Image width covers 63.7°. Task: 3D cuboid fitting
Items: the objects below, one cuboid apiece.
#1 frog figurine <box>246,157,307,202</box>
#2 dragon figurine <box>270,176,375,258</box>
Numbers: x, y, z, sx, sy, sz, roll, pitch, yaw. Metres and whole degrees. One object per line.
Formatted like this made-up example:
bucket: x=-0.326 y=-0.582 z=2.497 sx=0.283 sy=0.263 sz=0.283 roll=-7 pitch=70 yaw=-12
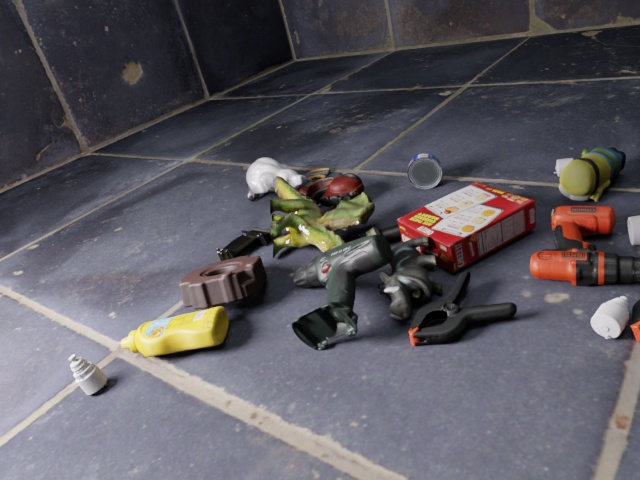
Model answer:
frog figurine: x=-0.124 y=-0.177 z=1.448 sx=0.159 sy=0.122 sz=0.139 roll=-7 pitch=12 yaw=37
dragon figurine: x=0.004 y=-0.059 z=1.168 sx=0.243 sy=0.119 sz=0.420 roll=-6 pitch=38 yaw=1
